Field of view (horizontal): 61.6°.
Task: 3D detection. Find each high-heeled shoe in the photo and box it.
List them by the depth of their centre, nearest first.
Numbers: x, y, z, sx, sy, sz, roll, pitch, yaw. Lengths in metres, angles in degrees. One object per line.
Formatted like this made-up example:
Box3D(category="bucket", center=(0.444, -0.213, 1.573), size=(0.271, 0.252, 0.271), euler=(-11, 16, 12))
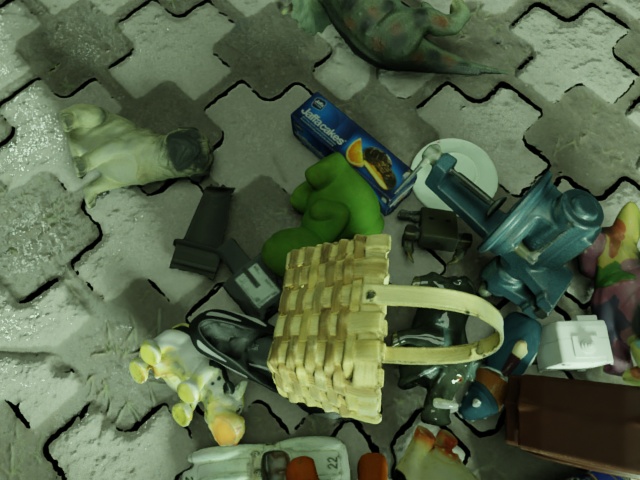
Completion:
Box3D(category="high-heeled shoe", center=(-0.036, 0.149, 0.645), size=(0.249, 0.145, 0.086), euler=(19, 72, 9))

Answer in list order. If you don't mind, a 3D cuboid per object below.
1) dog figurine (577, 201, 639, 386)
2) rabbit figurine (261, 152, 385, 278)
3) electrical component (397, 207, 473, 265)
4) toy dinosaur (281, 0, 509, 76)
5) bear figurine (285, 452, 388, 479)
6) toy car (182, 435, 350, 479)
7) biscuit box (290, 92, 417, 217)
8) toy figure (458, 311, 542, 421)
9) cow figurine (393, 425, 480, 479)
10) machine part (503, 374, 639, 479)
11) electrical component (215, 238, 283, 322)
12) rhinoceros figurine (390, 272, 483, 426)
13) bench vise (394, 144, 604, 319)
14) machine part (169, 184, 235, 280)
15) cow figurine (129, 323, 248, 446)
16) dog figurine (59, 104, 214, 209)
Box3D(category="dog figurine", center=(0.393, 0.062, 0.665), size=(0.108, 0.191, 0.219), euler=(-15, 86, 1))
Box3D(category="rabbit figurine", center=(-0.001, -0.002, 0.719), size=(0.159, 0.121, 0.170), euler=(48, 60, -7))
Box3D(category="electrical component", center=(0.160, -0.005, 0.757), size=(0.102, 0.045, 0.078), euler=(4, 42, -2))
Box3D(category="toy dinosaur", center=(0.092, -0.343, 0.846), size=(0.405, 0.131, 0.192), euler=(44, 88, 10))
Box3D(category="bear figurine", center=(0.022, 0.347, 0.587), size=(0.120, 0.195, 0.132), euler=(-2, 32, -6))
Box3D(category="toy car", center=(-0.065, 0.279, 0.645), size=(0.202, 0.056, 0.073), euler=(-6, 70, -2))
Box3D(category="biscuit box", center=(0.046, -0.128, 0.791), size=(0.203, 0.059, 0.063), euler=(42, 75, 14))
Box3D(category="toy figure", center=(0.228, 0.164, 0.680), size=(0.058, 0.064, 0.154), euler=(26, 76, 29))
Box3D(category="cow figurine", center=(0.150, 0.310, 0.570), size=(0.195, 0.085, 0.127), euler=(42, 106, 44))
Box3D(category="machine part", center=(0.321, 0.202, 0.579), size=(0.202, 0.201, 0.087), euler=(-8, 68, 45))
Box3D(category="electrical component", center=(-0.094, 0.056, 0.731), size=(0.075, 0.047, 0.119), euler=(-42, 75, -14))
Box3D(category="rhinoceros figurine", center=(0.149, 0.134, 0.678), size=(0.112, 0.073, 0.190), euler=(10, 67, 15))
Box3D(category="bench vise", center=(0.215, -0.022, 0.659), size=(0.241, 0.223, 0.129), euler=(42, 73, 11))
Box3D(category="machine part", center=(-0.162, -0.016, 0.764), size=(0.084, 0.039, 0.139), euler=(14, 72, 11))
Box3D(category="cow figurine", center=(-0.147, 0.178, 0.674), size=(0.167, 0.068, 0.098), euler=(39, 31, 11))
Box3D(category="dog figurine", center=(-0.268, -0.147, 0.791), size=(0.190, 0.121, 0.172), euler=(-18, 74, -21))
